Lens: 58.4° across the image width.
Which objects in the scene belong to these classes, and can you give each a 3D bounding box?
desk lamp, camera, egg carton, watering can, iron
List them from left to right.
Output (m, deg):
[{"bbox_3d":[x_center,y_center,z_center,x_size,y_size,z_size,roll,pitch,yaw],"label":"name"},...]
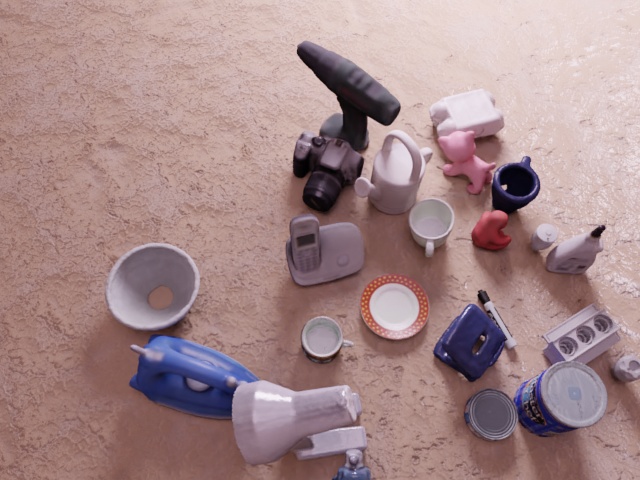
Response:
[{"bbox_3d":[-0.190,0.228,0.952,0.258,0.141,0.119,15,66,6],"label":"iron"},{"bbox_3d":[-0.025,0.279,0.893,0.203,0.213,0.118,-8,66,-5],"label":"desk lamp"},{"bbox_3d":[0.003,-0.138,1.148,0.143,0.101,0.137,22,67,9],"label":"camera"},{"bbox_3d":[0.146,-0.131,1.097,0.100,0.194,0.173,31,68,13],"label":"watering can"},{"bbox_3d":[0.315,-0.262,1.231,0.150,0.069,0.107,-16,67,-9],"label":"egg carton"}]

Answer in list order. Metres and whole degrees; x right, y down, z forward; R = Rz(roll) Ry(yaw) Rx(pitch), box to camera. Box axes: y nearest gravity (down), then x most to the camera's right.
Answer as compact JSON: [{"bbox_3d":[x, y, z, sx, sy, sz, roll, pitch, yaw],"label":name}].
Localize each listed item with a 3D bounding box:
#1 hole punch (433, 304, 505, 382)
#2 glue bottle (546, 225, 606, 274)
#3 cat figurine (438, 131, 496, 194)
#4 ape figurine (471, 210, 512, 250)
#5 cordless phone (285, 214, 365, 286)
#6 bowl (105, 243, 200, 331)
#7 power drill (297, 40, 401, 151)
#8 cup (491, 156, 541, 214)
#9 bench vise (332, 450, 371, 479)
[{"bbox_3d":[0.271,0.181,1.013,0.101,0.091,0.109,35,69,14],"label":"hole punch"},{"bbox_3d":[0.480,0.015,1.051,0.078,0.173,0.037,6,65,2],"label":"glue bottle"},{"bbox_3d":[0.299,-0.170,1.161,0.127,0.118,0.067,37,70,15],"label":"cat figurine"},{"bbox_3d":[0.336,-0.025,1.110,0.076,0.092,0.078,-10,66,-6],"label":"ape figurine"},{"bbox_3d":[0.010,0.004,1.036,0.147,0.185,0.094,-16,66,-8],"label":"cordless phone"},{"bbox_3d":[-0.298,0.094,1.047,0.167,0.075,0.167,1,65,-1],"label":"bowl"},{"bbox_3d":[0.050,-0.278,1.154,0.229,0.208,0.076,30,68,12],"label":"power drill"},{"bbox_3d":[0.385,-0.105,1.146,0.091,0.095,0.118,25,67,10],"label":"cup"},{"bbox_3d":[0.043,0.418,0.827,0.121,0.220,0.207,-17,67,-9],"label":"bench vise"}]
